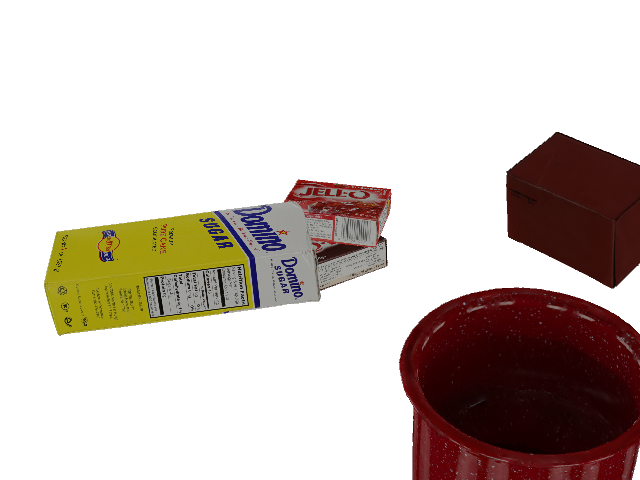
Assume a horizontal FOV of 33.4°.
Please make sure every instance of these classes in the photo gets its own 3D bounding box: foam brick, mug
[{"bbox_3d":[0.154,-0.019,0.625,0.051,0.053,0.078,-36,46,-27],"label":"foam brick"},{"bbox_3d":[0.088,0.078,0.400,0.117,0.081,0.093,4,36,9],"label":"mug"}]

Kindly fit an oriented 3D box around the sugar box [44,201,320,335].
[{"bbox_3d":[-0.093,0.016,0.729,0.176,0.048,0.093,-10,25,-4],"label":"sugar box"}]

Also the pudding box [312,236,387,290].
[{"bbox_3d":[0.001,0.014,1.133,0.113,0.039,0.090,-21,28,-27],"label":"pudding box"}]

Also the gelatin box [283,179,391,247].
[{"bbox_3d":[0.013,-0.026,0.941,0.089,0.030,0.073,7,25,11],"label":"gelatin box"}]
